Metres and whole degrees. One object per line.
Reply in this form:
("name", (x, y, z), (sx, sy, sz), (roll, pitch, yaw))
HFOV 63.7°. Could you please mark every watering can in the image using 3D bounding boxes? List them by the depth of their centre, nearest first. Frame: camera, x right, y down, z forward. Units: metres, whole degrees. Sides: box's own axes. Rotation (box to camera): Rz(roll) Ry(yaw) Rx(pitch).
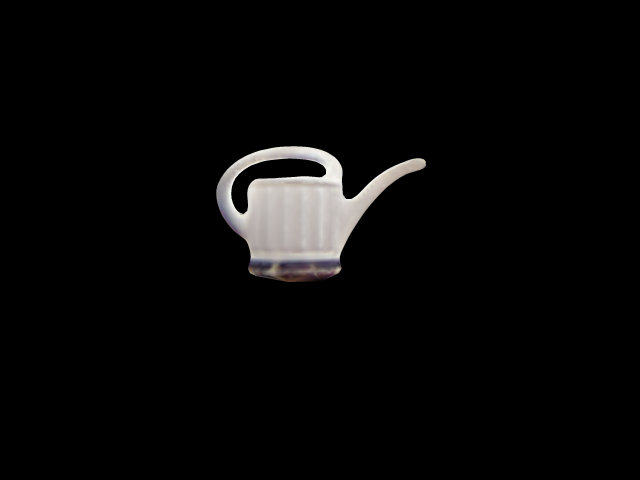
("watering can", (0.003, -0.043, 0.850), (0.348, 0.224, 0.104), (0, 1, 0))
